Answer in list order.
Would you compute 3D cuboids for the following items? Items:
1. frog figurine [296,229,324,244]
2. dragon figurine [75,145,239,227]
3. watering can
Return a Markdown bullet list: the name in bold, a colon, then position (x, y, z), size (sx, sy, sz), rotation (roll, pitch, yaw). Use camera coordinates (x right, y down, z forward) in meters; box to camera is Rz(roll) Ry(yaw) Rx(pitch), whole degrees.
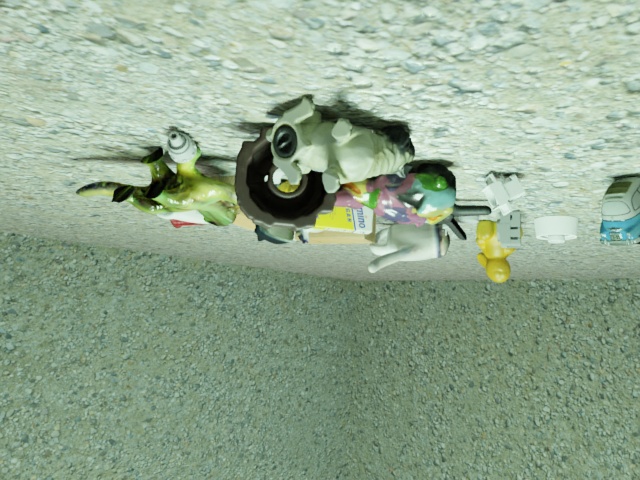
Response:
- **frog figurine**: position (0.004, -0.067, 1.322), size (0.159, 0.124, 0.135), rotation (-33, 157, 1)
- **dragon figurine**: position (-0.272, -0.074, 1.034), size (0.409, 0.124, 0.239), rotation (-3, 153, 32)
- **watering can**: position (0.245, 0.018, 1.418), size (0.224, 0.103, 0.353), rotation (-5, -163, 14)
